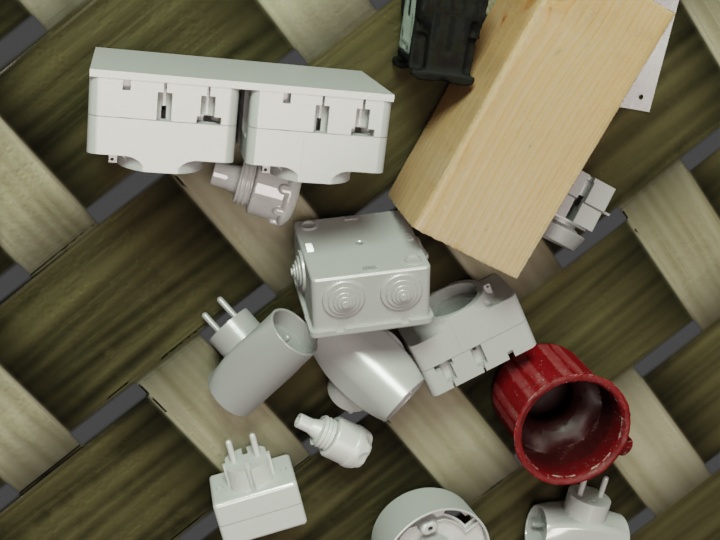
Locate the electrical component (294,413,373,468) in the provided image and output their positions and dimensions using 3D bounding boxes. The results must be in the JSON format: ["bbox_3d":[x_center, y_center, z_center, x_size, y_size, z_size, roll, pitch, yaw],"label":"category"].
[{"bbox_3d":[-0.022,0.130,0.842,0.061,0.035,0.035,28,101,-17],"label":"electrical component"}]

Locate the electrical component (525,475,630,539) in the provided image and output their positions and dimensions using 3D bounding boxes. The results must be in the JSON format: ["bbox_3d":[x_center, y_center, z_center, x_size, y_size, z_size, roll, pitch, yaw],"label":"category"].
[{"bbox_3d":[0.188,0.207,0.906,0.077,0.044,0.079,10,106,-15],"label":"electrical component"}]

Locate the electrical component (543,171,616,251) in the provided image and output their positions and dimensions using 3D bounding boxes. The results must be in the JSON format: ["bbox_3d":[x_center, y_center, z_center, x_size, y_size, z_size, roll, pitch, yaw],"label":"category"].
[{"bbox_3d":[0.155,-0.048,0.813,0.066,0.048,0.055,25,94,-18],"label":"electrical component"}]

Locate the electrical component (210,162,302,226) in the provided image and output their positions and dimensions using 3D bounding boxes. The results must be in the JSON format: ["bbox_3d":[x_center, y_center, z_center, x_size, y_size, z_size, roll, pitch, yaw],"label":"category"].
[{"bbox_3d":[-0.074,-0.061,0.762,0.062,0.048,0.048,15,105,-9],"label":"electrical component"}]

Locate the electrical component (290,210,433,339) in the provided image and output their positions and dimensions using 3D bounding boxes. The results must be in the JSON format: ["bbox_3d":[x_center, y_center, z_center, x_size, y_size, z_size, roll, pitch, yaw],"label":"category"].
[{"bbox_3d":[0.000,0.000,0.769,0.100,0.099,0.048,-7,123,-10],"label":"electrical component"}]

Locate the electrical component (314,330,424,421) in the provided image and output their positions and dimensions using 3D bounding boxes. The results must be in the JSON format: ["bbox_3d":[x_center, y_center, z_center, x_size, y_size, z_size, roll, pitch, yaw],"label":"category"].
[{"bbox_3d":[0.000,0.082,0.818,0.077,0.044,0.079,43,137,11],"label":"electrical component"}]

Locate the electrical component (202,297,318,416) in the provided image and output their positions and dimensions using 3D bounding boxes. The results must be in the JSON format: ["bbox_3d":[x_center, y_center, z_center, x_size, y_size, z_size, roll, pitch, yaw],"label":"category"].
[{"bbox_3d":[-0.084,0.055,0.795,0.079,0.044,0.077,48,115,3],"label":"electrical component"}]

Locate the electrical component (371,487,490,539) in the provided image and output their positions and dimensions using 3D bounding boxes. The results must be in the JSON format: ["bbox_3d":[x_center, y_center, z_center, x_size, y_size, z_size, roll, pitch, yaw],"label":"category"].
[{"bbox_3d":[0.057,0.230,0.876,0.099,0.064,0.099,-4,109,-11],"label":"electrical component"}]

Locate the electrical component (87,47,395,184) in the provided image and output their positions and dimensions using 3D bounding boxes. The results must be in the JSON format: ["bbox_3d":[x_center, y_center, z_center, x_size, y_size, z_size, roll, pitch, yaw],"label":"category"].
[{"bbox_3d":[-0.082,-0.102,0.712,0.186,0.105,0.060,3,108,-13],"label":"electrical component"}]

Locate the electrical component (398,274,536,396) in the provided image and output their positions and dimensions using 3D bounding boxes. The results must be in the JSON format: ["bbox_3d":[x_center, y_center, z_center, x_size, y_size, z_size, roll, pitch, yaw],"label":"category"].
[{"bbox_3d":[0.079,0.045,0.826,0.089,0.050,0.055,-27,113,-2],"label":"electrical component"}]

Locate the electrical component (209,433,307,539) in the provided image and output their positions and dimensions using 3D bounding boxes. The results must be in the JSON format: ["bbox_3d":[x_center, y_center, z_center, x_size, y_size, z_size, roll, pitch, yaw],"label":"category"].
[{"bbox_3d":[-0.084,0.162,0.832,0.066,0.047,0.076,-15,111,-7],"label":"electrical component"}]
